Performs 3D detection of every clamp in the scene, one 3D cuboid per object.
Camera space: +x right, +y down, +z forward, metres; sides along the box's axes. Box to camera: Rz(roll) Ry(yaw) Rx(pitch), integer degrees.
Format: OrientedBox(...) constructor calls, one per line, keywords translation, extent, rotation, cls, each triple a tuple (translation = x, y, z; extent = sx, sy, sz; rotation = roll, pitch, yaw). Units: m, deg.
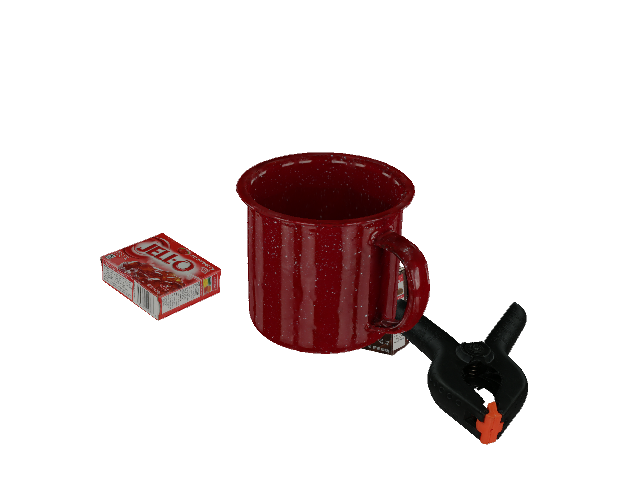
OrientedBox(translation=(0.133, 0.098, 0.874), extent=(0.120, 0.039, 0.171), rotation=(-8, 34, -9), cls="clamp")

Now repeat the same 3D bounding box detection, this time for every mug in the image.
OrientedBox(translation=(0.011, 0.011, 0.566), extent=(0.117, 0.081, 0.093), rotation=(23, 34, 37), cls="mug")

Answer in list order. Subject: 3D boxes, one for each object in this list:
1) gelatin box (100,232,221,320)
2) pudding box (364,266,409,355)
OrientedBox(translation=(-0.147, 0.031, 0.982), extent=(0.073, 0.030, 0.089), rotation=(-24, 41, -39), cls="gelatin box")
OrientedBox(translation=(0.040, 0.066, 1.140), extent=(0.114, 0.090, 0.039), rotation=(8, 19, 35), cls="pudding box")
